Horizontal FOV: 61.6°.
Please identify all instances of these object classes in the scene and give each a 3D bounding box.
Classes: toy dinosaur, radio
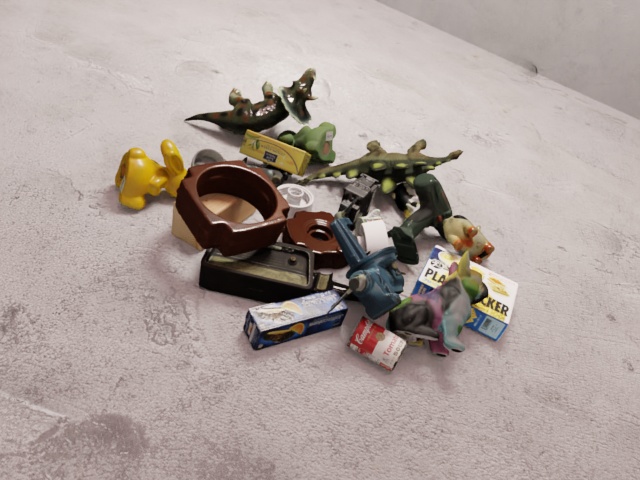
[{"bbox_3d":[0.167,-0.202,1.497,0.472,0.104,0.199,-9,27,4],"label":"toy dinosaur"},{"bbox_3d":[-0.128,0.060,1.132,0.230,0.073,0.131,14,38,-4],"label":"radio"},{"bbox_3d":[-0.185,-0.366,1.553,0.405,0.131,0.192,-23,35,-4],"label":"toy dinosaur"}]

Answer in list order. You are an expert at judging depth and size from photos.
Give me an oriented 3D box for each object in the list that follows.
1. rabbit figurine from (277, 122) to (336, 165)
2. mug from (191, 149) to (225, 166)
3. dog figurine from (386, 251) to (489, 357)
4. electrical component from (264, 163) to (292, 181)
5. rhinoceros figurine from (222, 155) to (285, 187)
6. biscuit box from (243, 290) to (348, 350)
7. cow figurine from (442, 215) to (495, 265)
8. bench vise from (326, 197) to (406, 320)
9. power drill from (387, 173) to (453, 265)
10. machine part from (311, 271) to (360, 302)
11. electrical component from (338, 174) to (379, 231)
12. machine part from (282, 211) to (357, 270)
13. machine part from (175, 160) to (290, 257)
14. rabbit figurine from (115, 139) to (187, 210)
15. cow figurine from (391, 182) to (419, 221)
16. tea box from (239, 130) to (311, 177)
[{"bbox_3d":[-0.058,-0.269,1.553,0.170,0.121,0.159,12,29,30],"label":"rabbit figurine"},{"bbox_3d":[-0.279,-0.158,1.326,0.081,0.107,0.109,-11,85,-23],"label":"mug"},{"bbox_3d":[0.248,0.120,1.109,0.192,0.108,0.219,21,64,0],"label":"dog figurine"},{"bbox_3d":[-0.124,-0.196,1.490,0.094,0.021,0.063,26,39,11],"label":"electrical component"},{"bbox_3d":[-0.185,-0.170,1.395,0.190,0.073,0.112,9,40,-11],"label":"rhinoceros figurine"},{"bbox_3d":[-0.045,0.154,1.057,0.203,0.062,0.059,-11,48,-31],"label":"biscuit box"},{"bbox_3d":[0.372,-0.001,1.348,0.194,0.085,0.127,31,20,-42],"label":"cow figurine"},{"bbox_3d":[0.083,0.043,1.093,0.223,0.129,0.241,-6,61,-52],"label":"bench vise"},{"bbox_3d":[0.262,-0.032,1.333,0.086,0.231,0.207,20,54,44],"label":"power drill"},{"bbox_3d":[0.048,0.108,1.170,0.139,0.039,0.084,13,30,-2],"label":"machine part"},{"bbox_3d":[0.089,-0.092,1.367,0.058,0.114,0.134,27,37,16],"label":"electrical component"},{"bbox_3d":[-0.003,-0.004,1.273,0.179,0.056,0.179,9,38,-7],"label":"machine part"},{"bbox_3d":[-0.183,-0.068,1.124,0.201,0.087,0.201,-15,56,-40],"label":"machine part"},{"bbox_3d":[-0.377,-0.154,1.264,0.173,0.162,0.122,14,22,-32],"label":"rabbit figurine"},{"bbox_3d":[0.249,-0.099,1.473,0.098,0.068,0.167,5,35,-5],"label":"cow figurine"},{"bbox_3d":[-0.118,-0.229,1.430,0.170,0.068,0.098,22,5,5],"label":"tea box"}]
